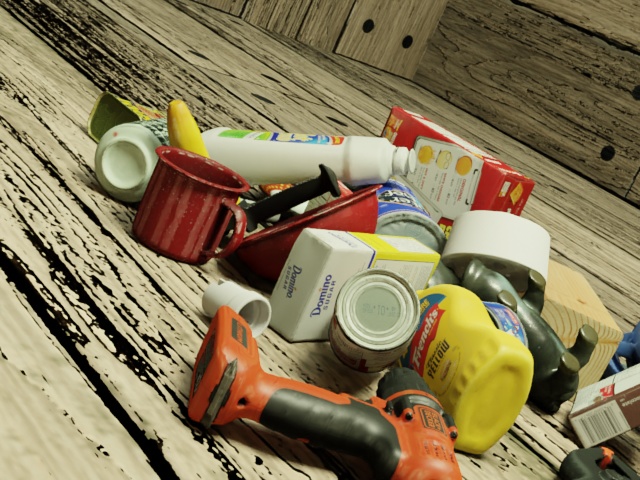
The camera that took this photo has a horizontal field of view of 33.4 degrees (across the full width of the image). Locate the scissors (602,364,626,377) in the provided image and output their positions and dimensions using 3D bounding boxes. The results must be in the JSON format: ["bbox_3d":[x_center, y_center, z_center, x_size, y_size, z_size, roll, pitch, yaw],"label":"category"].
[{"bbox_3d":[0.360,0.161,1.232,0.202,0.016,0.096,30,17,19],"label":"scissors"}]

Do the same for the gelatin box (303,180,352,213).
[{"bbox_3d":[0.008,-0.014,1.128,0.030,0.089,0.073,18,15,-30],"label":"gelatin box"}]

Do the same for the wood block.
[{"bbox_3d":[0.249,0.087,1.167,0.091,0.090,0.206,25,14,-4],"label":"wood block"}]

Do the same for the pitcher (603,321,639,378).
[{"bbox_3d":[0.387,0.158,1.088,0.145,0.149,0.242,55,15,-9],"label":"pitcher"}]

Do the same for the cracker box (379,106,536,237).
[{"bbox_3d":[0.143,-0.048,1.324,0.071,0.164,0.214,9,21,-42],"label":"cracker box"}]

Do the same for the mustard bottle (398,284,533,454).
[{"bbox_3d":[0.108,0.091,0.902,0.058,0.096,0.192,18,16,-21],"label":"mustard bottle"}]

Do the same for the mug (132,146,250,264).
[{"bbox_3d":[-0.114,-0.025,0.981,0.117,0.081,0.093,33,16,29],"label":"mug"}]

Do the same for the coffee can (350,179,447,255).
[{"bbox_3d":[0.077,-0.001,1.170,0.102,0.103,0.140,21,14,-14],"label":"coffee can"}]

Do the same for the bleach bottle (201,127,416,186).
[{"bbox_3d":[-0.014,-0.092,1.218,0.251,0.068,0.102,2,13,19],"label":"bleach bottle"}]

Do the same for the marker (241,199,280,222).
[{"bbox_3d":[-0.096,-0.039,1.189,0.120,0.020,0.020,12,19,-40],"label":"marker"}]

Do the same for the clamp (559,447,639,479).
[{"bbox_3d":[0.216,0.196,0.823,0.120,0.039,0.171,29,8,-4],"label":"clamp"}]

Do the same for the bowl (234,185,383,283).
[{"bbox_3d":[-0.007,0.001,1.018,0.162,0.162,0.055,-35,104,-74],"label":"bowl"}]

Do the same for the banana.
[{"bbox_3d":[-0.118,-0.066,1.082,0.037,0.069,0.197,-12,-25,8],"label":"banana"}]

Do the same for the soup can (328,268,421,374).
[{"bbox_3d":[0.042,0.066,0.860,0.068,0.068,0.102,26,-15,6],"label":"soup can"}]

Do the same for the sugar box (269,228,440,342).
[{"bbox_3d":[0.031,0.041,0.961,0.048,0.093,0.175,35,17,35],"label":"sugar box"}]

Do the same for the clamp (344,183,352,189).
[{"bbox_3d":[0.103,-0.039,1.483,0.164,0.036,0.210,15,18,-31],"label":"clamp"}]

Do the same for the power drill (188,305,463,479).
[{"bbox_3d":[0.005,0.110,0.746,0.187,0.057,0.184,22,12,-8],"label":"power drill"}]

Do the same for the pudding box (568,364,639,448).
[{"bbox_3d":[0.290,0.144,0.986,0.039,0.114,0.090,64,20,2],"label":"pudding box"}]

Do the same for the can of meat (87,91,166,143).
[{"bbox_3d":[-0.206,-0.122,1.233,0.083,0.057,0.102,13,19,-47],"label":"can of meat"}]

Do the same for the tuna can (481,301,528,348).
[{"bbox_3d":[0.142,0.097,0.959,0.033,0.086,0.086,10,21,-41],"label":"tuna can"}]
